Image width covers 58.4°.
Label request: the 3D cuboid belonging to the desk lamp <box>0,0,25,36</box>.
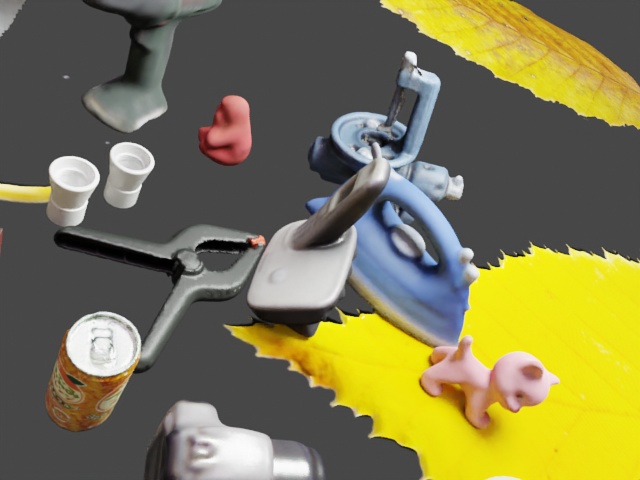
[{"bbox_3d":[-0.378,-0.203,0.503,0.203,0.213,0.118,29,42,-9],"label":"desk lamp"}]

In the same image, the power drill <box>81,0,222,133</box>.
[{"bbox_3d":[-0.201,-0.229,0.650,0.075,0.208,0.230,36,42,-1],"label":"power drill"}]

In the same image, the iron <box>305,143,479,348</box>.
[{"bbox_3d":[0.111,0.008,0.698,0.258,0.141,0.119,46,42,10],"label":"iron"}]

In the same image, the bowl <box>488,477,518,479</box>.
[{"bbox_3d":[0.171,0.310,0.518,0.168,0.074,0.167,19,45,-19],"label":"bowl"}]

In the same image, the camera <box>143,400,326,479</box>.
[{"bbox_3d":[-0.061,0.200,0.440,0.137,0.100,0.143,14,47,-24],"label":"camera"}]

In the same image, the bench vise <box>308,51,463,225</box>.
[{"bbox_3d":[0.114,-0.137,0.772,0.208,0.219,0.121,15,46,-23],"label":"bench vise"}]

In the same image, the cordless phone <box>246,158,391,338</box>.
[{"bbox_3d":[0.006,0.002,0.599,0.094,0.185,0.147,27,43,-11],"label":"cordless phone"}]

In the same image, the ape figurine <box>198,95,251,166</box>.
[{"bbox_3d":[-0.115,-0.143,0.718,0.076,0.092,0.078,38,42,2],"label":"ape figurine"}]

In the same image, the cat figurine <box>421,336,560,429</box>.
[{"bbox_3d":[0.199,0.152,0.646,0.128,0.117,0.067,34,42,-3],"label":"cat figurine"}]
